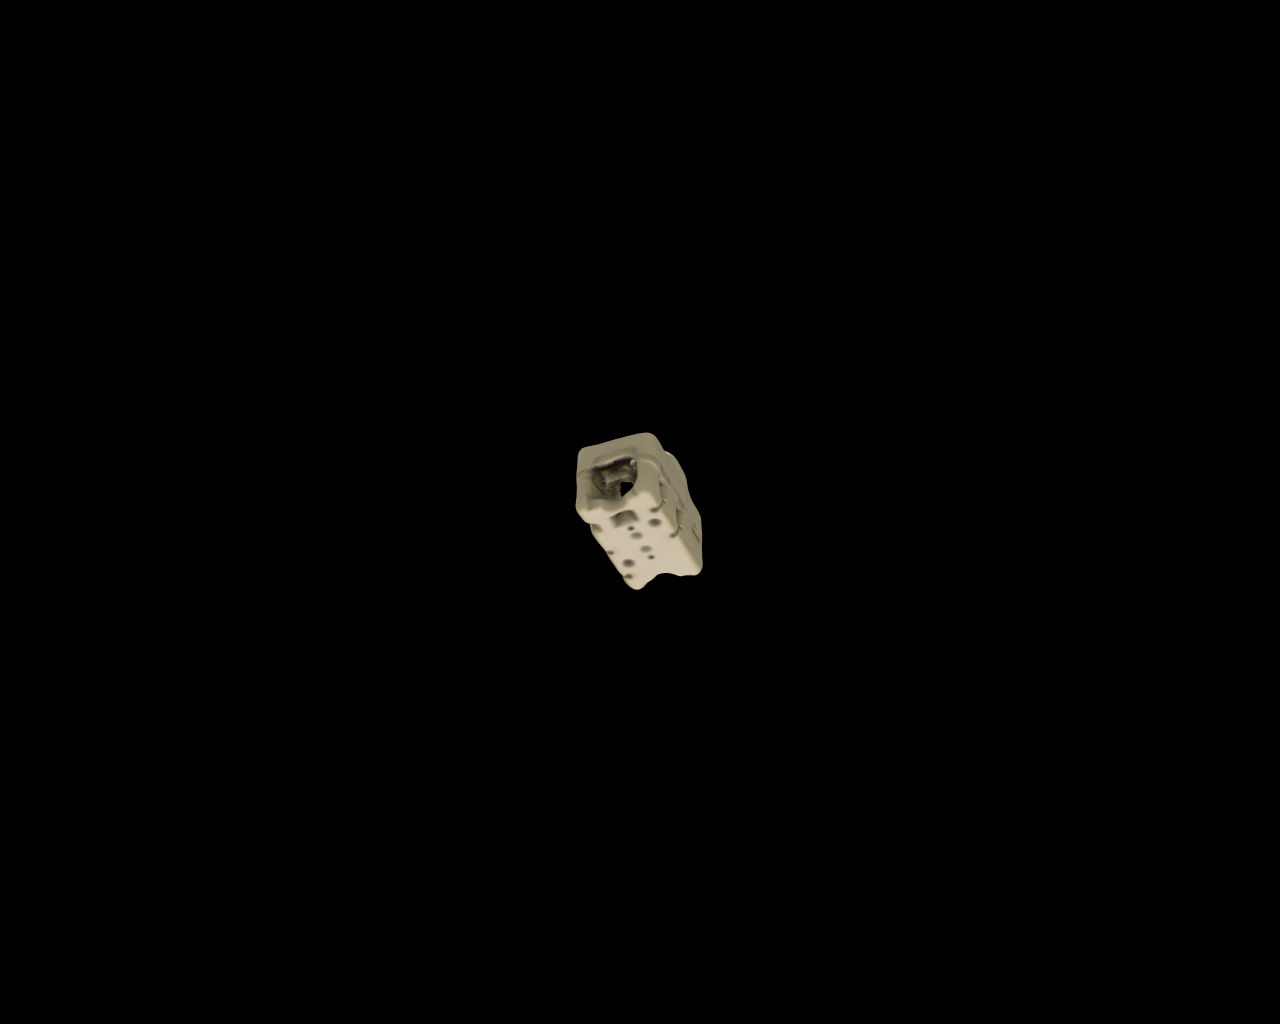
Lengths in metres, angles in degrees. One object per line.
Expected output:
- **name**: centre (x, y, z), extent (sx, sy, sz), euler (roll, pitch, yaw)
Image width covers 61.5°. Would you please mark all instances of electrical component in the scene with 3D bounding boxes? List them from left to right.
- **electrical component**: centre (0.001, -0.003, 0.650), extent (0.050, 0.056, 0.089), euler (-14, -42, 17)
